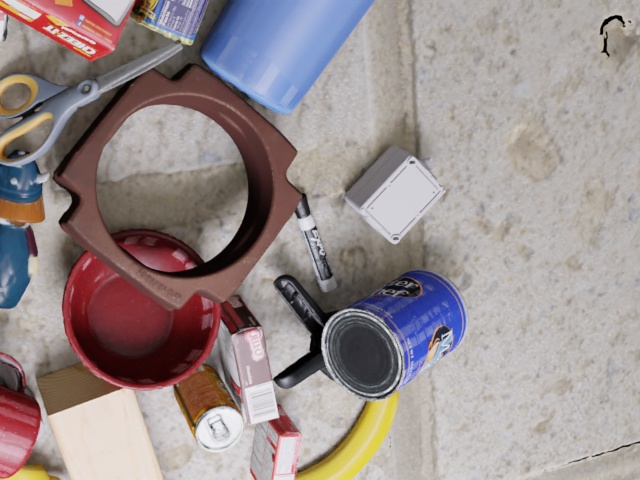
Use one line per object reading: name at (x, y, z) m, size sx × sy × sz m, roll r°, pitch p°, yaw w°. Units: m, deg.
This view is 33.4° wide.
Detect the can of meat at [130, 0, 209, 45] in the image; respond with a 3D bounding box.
can of meat at (-0.134, -0.233, 0.979) m, size 0.057 × 0.102 × 0.084 m, roll 17°, pitch 104°, yaw -26°

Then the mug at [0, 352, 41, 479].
mug at (-0.312, 0.162, 0.998) m, size 0.081 × 0.093 × 0.117 m, roll 28°, pitch 61°, yaw -32°

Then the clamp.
clamp at (0.004, 0.120, 1.156) m, size 0.171 × 0.039 × 0.120 m, roll 31°, pitch 60°, yaw -42°

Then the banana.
banana at (0.032, 0.241, 1.246) m, size 0.198 × 0.037 × 0.069 m, roll -42°, pitch 119°, yaw -2°

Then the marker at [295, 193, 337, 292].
marker at (-0.008, 0.001, 1.156) m, size 0.020 × 0.020 × 0.121 m, roll -24°, pitch 115°, yaw -11°

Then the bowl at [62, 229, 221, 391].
bowl at (-0.183, 0.073, 1.073) m, size 0.161 × 0.055 × 0.162 m, roll 5°, pitch 77°, yaw -23°

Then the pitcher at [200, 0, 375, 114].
pitcher at (-0.017, -0.252, 1.012) m, size 0.144 × 0.149 × 0.243 m, roll 27°, pitch 101°, yaw -42°

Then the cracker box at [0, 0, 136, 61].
cracker box at (-0.215, -0.287, 0.910) m, size 0.164 × 0.072 × 0.213 m, roll 27°, pitch 75°, yaw -28°

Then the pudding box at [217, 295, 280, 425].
pudding box at (-0.080, 0.126, 1.133) m, size 0.039 × 0.090 × 0.113 m, roll -13°, pitch 113°, yaw -15°

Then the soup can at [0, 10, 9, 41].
soup can at (-0.326, -0.210, 0.931) m, size 0.102 × 0.069 × 0.068 m, roll 0°, pitch 108°, yaw -22°

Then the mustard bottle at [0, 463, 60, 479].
mustard bottle at (-0.339, 0.243, 1.075) m, size 0.191 × 0.096 × 0.058 m, roll 21°, pitch 63°, yaw -27°

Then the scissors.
scissors at (-0.226, -0.147, 0.975) m, size 0.202 × 0.096 × 0.016 m, roll -38°, pitch 161°, yaw 7°

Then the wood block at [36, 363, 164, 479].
wood block at (-0.218, 0.235, 1.119) m, size 0.090 × 0.091 × 0.206 m, roll -19°, pitch 114°, yaw -15°

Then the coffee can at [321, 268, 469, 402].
coffee can at (0.082, 0.099, 1.144) m, size 0.140 × 0.103 × 0.103 m, roll -25°, pitch 122°, yaw -50°

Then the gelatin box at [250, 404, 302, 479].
gelatin box at (-0.050, 0.239, 1.194) m, size 0.030 × 0.073 × 0.089 m, roll 2°, pitch 107°, yaw -23°
